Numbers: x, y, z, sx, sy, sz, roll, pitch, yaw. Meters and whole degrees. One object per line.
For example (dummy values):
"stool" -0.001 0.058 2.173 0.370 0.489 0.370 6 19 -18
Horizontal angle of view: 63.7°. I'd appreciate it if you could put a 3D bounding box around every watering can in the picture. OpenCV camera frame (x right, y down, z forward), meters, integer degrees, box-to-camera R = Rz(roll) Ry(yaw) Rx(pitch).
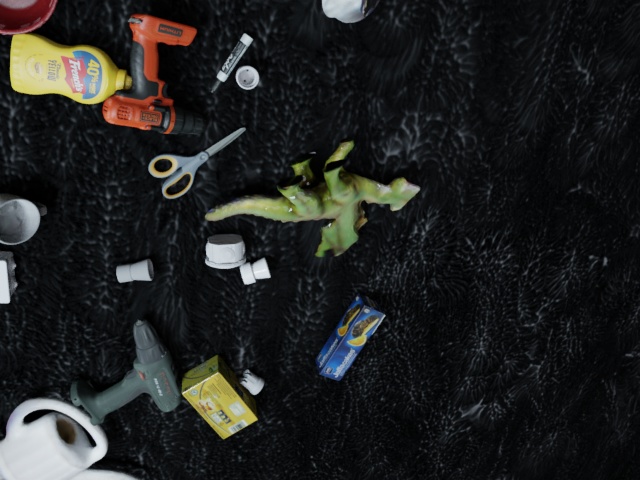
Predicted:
"watering can" -0.555 0.481 1.114 0.224 0.106 0.342 -28 115 0

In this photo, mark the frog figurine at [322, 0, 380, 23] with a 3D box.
"frog figurine" 0.029 -0.455 0.889 0.160 0.125 0.134 21 121 17

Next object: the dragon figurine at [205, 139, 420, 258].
"dragon figurine" 0.003 -0.052 1.038 0.410 0.125 0.238 -23 124 -1
